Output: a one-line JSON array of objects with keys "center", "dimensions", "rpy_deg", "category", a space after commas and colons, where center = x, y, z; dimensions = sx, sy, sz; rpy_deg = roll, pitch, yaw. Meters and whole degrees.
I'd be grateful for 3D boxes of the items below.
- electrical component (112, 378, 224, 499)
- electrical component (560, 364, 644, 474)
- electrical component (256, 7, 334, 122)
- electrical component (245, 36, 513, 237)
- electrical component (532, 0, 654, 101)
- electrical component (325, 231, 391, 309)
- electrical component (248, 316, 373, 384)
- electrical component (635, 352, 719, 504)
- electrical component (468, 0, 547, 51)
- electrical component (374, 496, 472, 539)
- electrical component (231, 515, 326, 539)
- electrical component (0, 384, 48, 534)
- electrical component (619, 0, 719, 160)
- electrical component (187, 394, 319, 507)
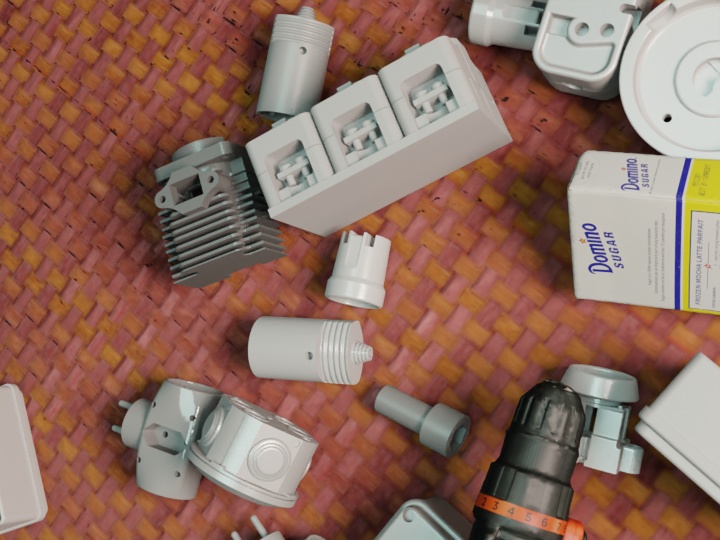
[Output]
[{"center": [-0.144, 0.115, 0.773], "dimensions": [0.079, 0.043, 0.077], "rpy_deg": [15, 89, 23], "category": "electrical component"}, {"center": [0.144, 0.090, 0.662], "dimensions": [0.066, 0.048, 0.055], "rpy_deg": [12, 96, 22], "category": "electrical component"}, {"center": [-0.045, -0.147, 0.765], "dimensions": [0.043, 0.043, 0.081], "rpy_deg": [10, 87, 22], "category": "electrical component"}, {"center": [0.012, -0.087, 0.710], "dimensions": [0.150, 0.089, 0.061], "rpy_deg": [-26, 75, 17], "category": "electrical component"}, {"center": [0.151, -0.160, 0.681], "dimensions": [0.054, 0.059, 0.095], "rpy_deg": [18, 90, 22], "category": "electrical component"}, {"center": [0.000, 0.000, 0.733], "dimensions": [0.040, 0.040, 0.046], "rpy_deg": [8, 80, 22], "category": "electrical component"}, {"center": [-0.031, 0.055, 0.735], "dimensions": [0.081, 0.043, 0.043], "rpy_deg": [2, 84, 22], "category": "electrical component"}, {"center": [0.215, 0.103, 0.598], "dimensions": [0.109, 0.109, 0.056], "rpy_deg": [42, 97, 20], "category": "electrical component"}, {"center": [0.099, -0.166, 0.714], "dimensions": [0.046, 0.040, 0.040], "rpy_deg": [15, 89, 16], "category": "electrical component"}, {"center": [0.056, 0.206, 0.676], "dimensions": [0.113, 0.057, 0.078], "rpy_deg": [41, 99, 21], "category": "electrical component"}, {"center": [-0.059, 0.204, 0.728], "dimensions": [0.077, 0.043, 0.079], "rpy_deg": [-41, 71, 12], "category": "electrical component"}, {"center": [-0.308, 0.154, 0.826], "dimensions": [0.109, 0.056, 0.108], "rpy_deg": [-21, 76, 18], "category": "electrical component"}, {"center": [0.215, -0.110, 0.649], "dimensions": [0.108, 0.060, 0.108], "rpy_deg": [-3, 83, 21], "category": "electrical component"}, {"center": [-0.071, 0.122, 0.725], "dimensions": [0.080, 0.080, 0.051], "rpy_deg": [26, 88, 22], "category": "electrical component"}]
